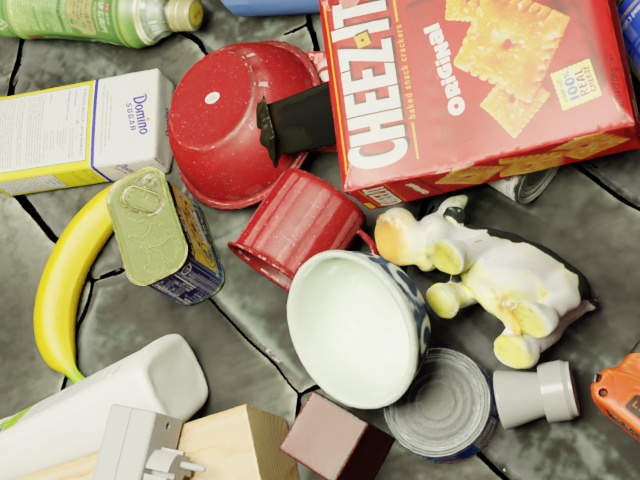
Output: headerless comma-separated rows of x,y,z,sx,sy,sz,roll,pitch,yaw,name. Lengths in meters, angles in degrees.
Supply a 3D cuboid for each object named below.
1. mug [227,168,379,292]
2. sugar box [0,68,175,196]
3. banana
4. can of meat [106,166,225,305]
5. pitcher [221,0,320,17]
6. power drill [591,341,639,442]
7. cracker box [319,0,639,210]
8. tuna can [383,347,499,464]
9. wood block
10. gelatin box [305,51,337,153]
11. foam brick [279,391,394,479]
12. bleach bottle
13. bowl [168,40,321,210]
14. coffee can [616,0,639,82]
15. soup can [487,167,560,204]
-0.006,0.001,0.865,0.117,0.093,0.081,30,80,19,mug
-0.224,-0.099,1.003,0.176,0.048,0.093,-5,70,15,sugar box
-0.216,0.034,0.963,0.069,0.037,0.198,11,78,2,banana
-0.130,-0.001,0.912,0.057,0.084,0.102,-26,66,11,can of meat
0.024,-0.254,0.908,0.243,0.149,0.145,-2,68,24,pitcher
0.297,0.080,0.742,0.185,0.057,0.187,38,86,30,power drill
0.114,-0.127,0.790,0.214,0.072,0.164,-12,75,19,cracker box
0.092,0.126,0.815,0.086,0.033,0.086,-6,71,18,tuna can
-0.126,0.207,0.838,0.206,0.090,0.090,-19,67,13,wood block
0.019,-0.120,0.926,0.073,0.030,0.089,2,73,21,gelatin box
0.015,0.155,0.810,0.051,0.078,0.053,27,81,27,foam brick
-0.223,0.160,0.897,0.251,0.102,0.068,-24,94,19,bleach bottle
-0.079,-0.111,0.927,0.162,0.055,0.162,-13,66,30,bowl
0.292,-0.129,0.786,0.103,0.102,0.140,-31,64,8,coffee can
0.137,-0.082,0.849,0.102,0.068,0.068,36,87,26,soup can
